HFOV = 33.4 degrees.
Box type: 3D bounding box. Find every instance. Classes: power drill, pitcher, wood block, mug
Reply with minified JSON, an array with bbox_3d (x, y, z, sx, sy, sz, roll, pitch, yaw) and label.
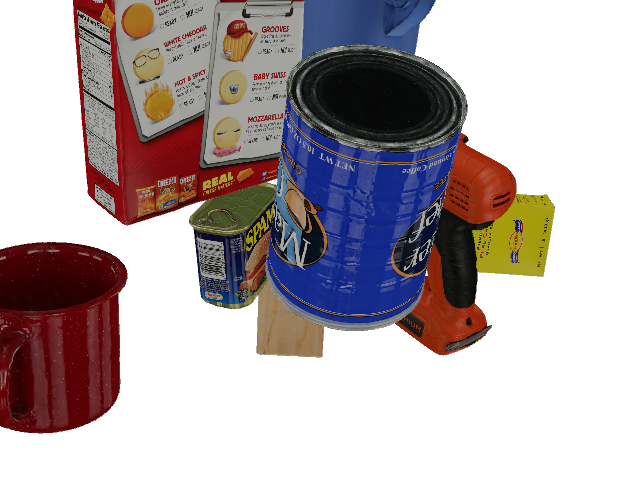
[{"bbox_3d":[0.082,-0.012,0.887,0.057,0.188,0.185,-23,38,-26],"label":"power drill"},{"bbox_3d":[0.040,-0.229,0.927,0.145,0.243,0.149,7,15,7],"label":"pitcher"},{"bbox_3d":[-0.036,0.039,1.397,0.090,0.206,0.091,3,23,-2],"label":"wood block"},{"bbox_3d":[-0.158,0.061,0.602,0.093,0.081,0.117,5,24,4],"label":"mug"}]

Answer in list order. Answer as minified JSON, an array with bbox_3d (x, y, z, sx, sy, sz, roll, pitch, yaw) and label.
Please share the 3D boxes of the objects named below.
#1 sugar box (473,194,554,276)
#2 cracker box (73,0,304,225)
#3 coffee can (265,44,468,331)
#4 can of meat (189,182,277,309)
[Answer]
[{"bbox_3d":[0.179,-0.011,1.256,0.176,0.093,0.048,2,22,-3],"label":"sugar box"},{"bbox_3d":[-0.095,-0.136,0.788,0.163,0.214,0.072,-20,36,-34],"label":"cracker box"},{"bbox_3d":[0.024,-0.030,0.639,0.102,0.140,0.103,5,41,-5],"label":"coffee can"},{"bbox_3d":[-0.077,0.003,0.991,0.057,0.084,0.102,9,30,18],"label":"can of meat"}]
